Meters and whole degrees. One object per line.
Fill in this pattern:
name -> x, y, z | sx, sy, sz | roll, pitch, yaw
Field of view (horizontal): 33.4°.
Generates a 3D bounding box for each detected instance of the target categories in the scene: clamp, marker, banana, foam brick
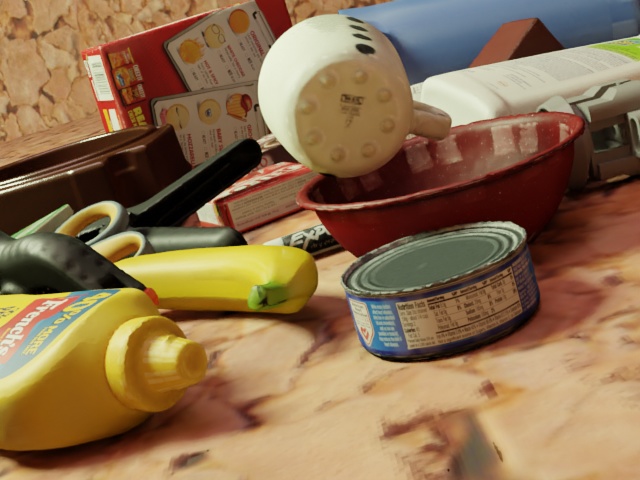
clamp -> -0.133, -0.005, 0.771 | 0.210, 0.036, 0.164 | -18, 26, 18
marker -> -0.004, 0.001, 0.670 | 0.121, 0.020, 0.020 | -18, 13, -6
banana -> -0.058, 0.021, 0.586 | 0.069, 0.037, 0.198 | 6, -6, -35
clamp -> -0.161, 0.035, 0.607 | 0.172, 0.120, 0.039 | 17, 51, 30
foam brick -> 0.160, -0.122, 0.807 | 0.053, 0.078, 0.051 | -52, 22, -7

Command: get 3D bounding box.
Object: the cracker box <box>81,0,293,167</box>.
cracker box -> -0.119, -0.148, 1.100 | 0.213, 0.164, 0.072 | -24, 17, -28

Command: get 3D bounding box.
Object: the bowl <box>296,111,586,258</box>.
bowl -> 0.071, -0.021, 0.587 | 0.162, 0.055, 0.162 | -16, 13, 4

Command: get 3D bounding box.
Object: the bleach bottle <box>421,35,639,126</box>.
bleach bottle -> 0.201, -0.103, 0.740 | 0.250, 0.068, 0.103 | -16, 30, -19

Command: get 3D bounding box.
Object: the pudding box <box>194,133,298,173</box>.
pudding box -> -0.047, -0.073, 0.975 | 0.113, 0.039, 0.090 | -24, 14, -27

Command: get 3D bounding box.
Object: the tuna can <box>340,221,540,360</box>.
tuna can -> 0.055, 0.022, 0.481 | 0.086, 0.034, 0.086 | -16, 14, 4

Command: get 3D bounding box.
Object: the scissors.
scissors -> -0.203, 0.029, 0.712 | 0.202, 0.016, 0.096 | -19, 39, 9

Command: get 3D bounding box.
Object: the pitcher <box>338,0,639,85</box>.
pitcher -> 0.142, -0.151, 0.906 | 0.243, 0.145, 0.149 | -13, 26, 2

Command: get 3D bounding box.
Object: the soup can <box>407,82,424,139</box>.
soup can -> 0.068, -0.080, 0.803 | 0.102, 0.068, 0.068 | -15, 13, 7

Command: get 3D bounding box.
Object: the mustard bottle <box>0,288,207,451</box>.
mustard bottle -> -0.127, 0.059, 0.501 | 0.192, 0.058, 0.096 | -6, 23, 38

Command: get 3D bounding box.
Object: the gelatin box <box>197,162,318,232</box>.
gelatin box -> -0.046, -0.035, 0.841 | 0.089, 0.030, 0.073 | -23, 15, -21
